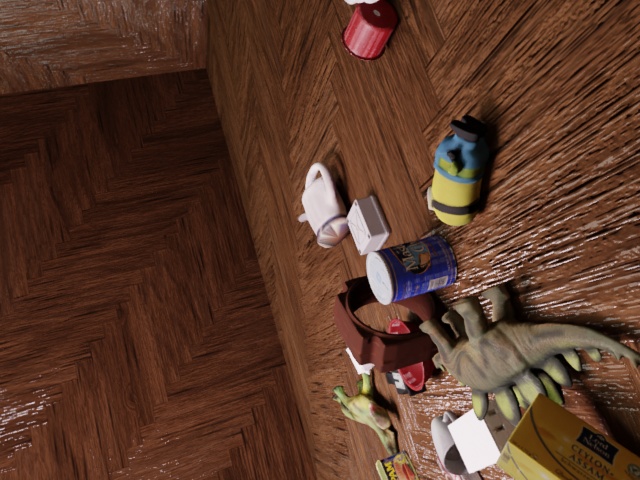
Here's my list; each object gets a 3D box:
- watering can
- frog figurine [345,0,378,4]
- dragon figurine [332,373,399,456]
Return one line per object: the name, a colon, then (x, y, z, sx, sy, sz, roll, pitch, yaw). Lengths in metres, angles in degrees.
watering can: (0.005, -0.076, 1.506, 0.340, 0.104, 0.228, 109, 144, -59)
frog figurine: (0.092, -0.475, 0.904, 0.136, 0.122, 0.162, -45, 60, 17)
dragon figurine: (0.146, 0.543, 1.541, 0.247, 0.123, 0.401, 57, 165, 31)
